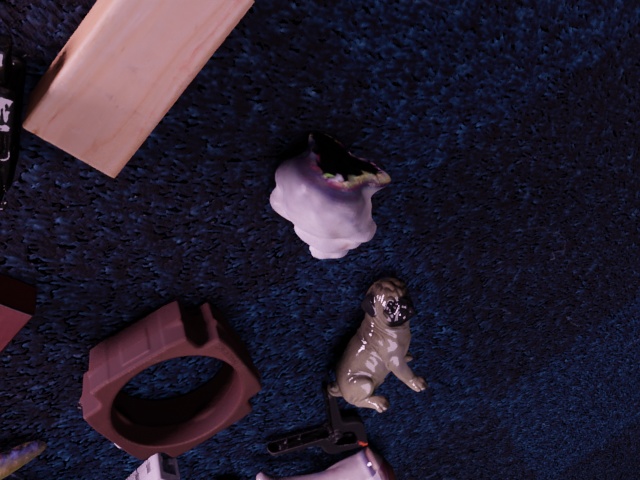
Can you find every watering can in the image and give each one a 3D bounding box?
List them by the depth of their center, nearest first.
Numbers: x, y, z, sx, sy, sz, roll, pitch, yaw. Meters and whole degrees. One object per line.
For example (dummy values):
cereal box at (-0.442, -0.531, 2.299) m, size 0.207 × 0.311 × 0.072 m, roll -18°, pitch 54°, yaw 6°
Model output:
watering can at (0.032, 0.486, 1.006) m, size 0.225 × 0.106 × 0.340 m, roll -32°, pitch 130°, yaw -3°

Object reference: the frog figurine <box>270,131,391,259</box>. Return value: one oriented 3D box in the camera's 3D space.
frog figurine at (0.002, -0.032, 0.636) m, size 0.137 × 0.125 × 0.156 m, roll 21°, pitch 126°, yaw 1°

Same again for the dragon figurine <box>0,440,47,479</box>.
dragon figurine at (-0.565, 0.388, 0.616) m, size 0.411 × 0.124 × 0.239 m, roll 1°, pitch 117°, yaw -41°
